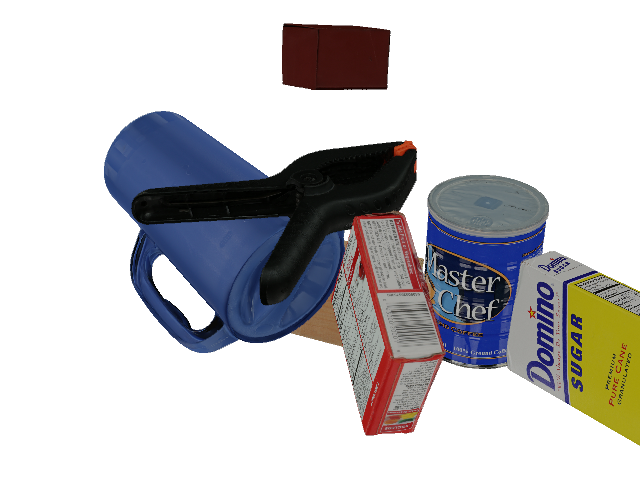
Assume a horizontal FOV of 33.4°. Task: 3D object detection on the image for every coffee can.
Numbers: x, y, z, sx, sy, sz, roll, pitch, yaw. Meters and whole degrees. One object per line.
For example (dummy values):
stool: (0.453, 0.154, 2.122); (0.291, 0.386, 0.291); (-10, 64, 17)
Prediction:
coffee can: (0.142, 0.027, 0.941); (0.103, 0.140, 0.103); (0, 30, 0)

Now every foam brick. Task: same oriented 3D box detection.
foam brick: (0.013, -0.154, 0.899); (0.078, 0.051, 0.053); (-6, 17, -34)

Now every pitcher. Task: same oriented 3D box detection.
pitcher: (-0.107, -0.015, 1.001); (0.148, 0.145, 0.243); (-14, 41, -40)

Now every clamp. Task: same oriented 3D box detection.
clamp: (-0.018, -0.030, 0.758); (0.165, 0.036, 0.209); (25, 39, 37)

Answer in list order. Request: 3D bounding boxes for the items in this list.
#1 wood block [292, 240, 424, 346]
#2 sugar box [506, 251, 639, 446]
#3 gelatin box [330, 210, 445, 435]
wood block: (-0.002, 0.051, 1.177); (0.206, 0.091, 0.090); (13, 23, 17)
sugar box: (0.210, 0.083, 0.741); (0.048, 0.093, 0.176); (-16, 30, -38)
gelatin box: (0.033, 0.042, 0.539); (0.030, 0.089, 0.073); (-3, -39, -13)
